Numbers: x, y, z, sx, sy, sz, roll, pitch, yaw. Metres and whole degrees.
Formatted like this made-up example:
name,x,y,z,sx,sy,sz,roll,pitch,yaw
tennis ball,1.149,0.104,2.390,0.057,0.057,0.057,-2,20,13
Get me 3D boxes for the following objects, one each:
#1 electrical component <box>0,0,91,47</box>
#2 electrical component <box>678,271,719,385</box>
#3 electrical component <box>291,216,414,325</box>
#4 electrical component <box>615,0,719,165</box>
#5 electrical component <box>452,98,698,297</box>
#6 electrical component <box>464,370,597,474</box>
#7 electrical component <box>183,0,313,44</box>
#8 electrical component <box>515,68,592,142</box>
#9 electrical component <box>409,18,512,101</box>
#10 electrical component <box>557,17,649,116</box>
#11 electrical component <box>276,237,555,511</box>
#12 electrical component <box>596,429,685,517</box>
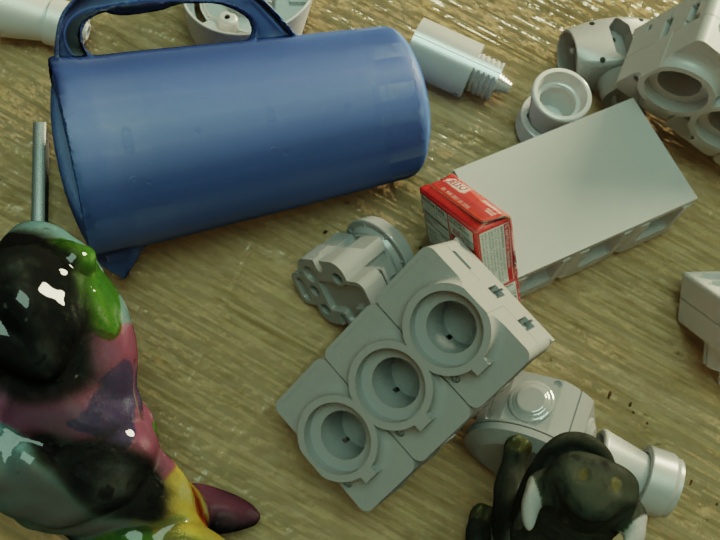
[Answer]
name,x,y,z,sx,sy,sz,roll,pitch,yaw
electrical component,-0.231,-0.184,0.787,0.065,0.044,0.044,16,67,-6
electrical component,0.258,0.048,0.742,0.047,0.083,0.075,-1,106,-8
electrical component,0.000,0.000,0.727,0.057,0.078,0.058,-40,118,-30
electrical component,0.272,-0.124,0.775,0.150,0.089,0.061,32,67,-17
electrical component,0.146,-0.047,0.767,0.150,0.061,0.089,-23,73,-15
electrical component,0.112,0.105,0.693,0.080,0.080,0.051,23,62,3
electrical component,-0.083,-0.202,0.800,0.099,0.064,0.099,3,68,-6
electrical component,0.142,-0.116,0.799,0.045,0.055,0.045,3,68,-6
electrical component,0.076,-0.154,0.812,0.081,0.043,0.043,25,67,3
electrical component,0.199,-0.150,0.826,0.077,0.043,0.079,-6,69,-10
electrical component,0.030,0.065,0.662,0.089,0.062,0.150,48,112,12
electrical component,0.179,0.134,0.707,0.055,0.045,0.045,19,67,0
